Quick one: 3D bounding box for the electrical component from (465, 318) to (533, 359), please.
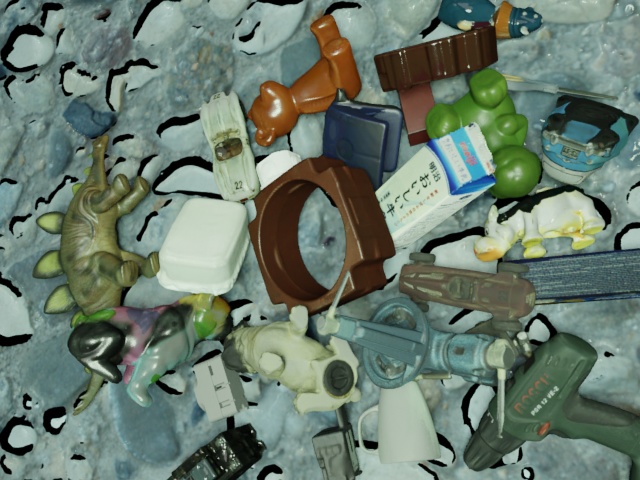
[{"bbox_3d":[0.244,0.147,0.743,0.102,0.045,0.078,-23,76,10],"label":"electrical component"}]

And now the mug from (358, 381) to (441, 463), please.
[{"bbox_3d":[0.107,0.252,0.747,0.110,0.080,0.107,-11,66,19],"label":"mug"}]

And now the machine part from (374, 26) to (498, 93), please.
[{"bbox_3d":[0.170,-0.261,0.777,0.179,0.179,0.056,-11,108,12],"label":"machine part"}]

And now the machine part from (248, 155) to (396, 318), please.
[{"bbox_3d":[-0.002,-0.002,0.773,0.201,0.087,0.201,-30,74,39],"label":"machine part"}]

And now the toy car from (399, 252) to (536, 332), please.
[{"bbox_3d":[0.191,0.066,0.738,0.202,0.053,0.089,8,91,40],"label":"toy car"}]

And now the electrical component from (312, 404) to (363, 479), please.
[{"bbox_3d":[0.021,0.284,0.760,0.048,0.074,0.119,-17,80,10],"label":"electrical component"}]

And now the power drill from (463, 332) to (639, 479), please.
[{"bbox_3d":[0.320,0.246,0.682,0.207,0.086,0.231,28,108,20],"label":"power drill"}]

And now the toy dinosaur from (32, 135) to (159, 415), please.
[{"bbox_3d":[-0.373,0.046,0.900,0.199,0.105,0.471,-11,77,19],"label":"toy dinosaur"}]

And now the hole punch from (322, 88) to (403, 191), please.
[{"bbox_3d":[0.057,-0.142,0.800,0.116,0.092,0.142,10,124,13],"label":"hole punch"}]

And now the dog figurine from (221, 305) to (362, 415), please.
[{"bbox_3d":[-0.045,0.181,0.780,0.121,0.190,0.172,-43,98,-29],"label":"dog figurine"}]

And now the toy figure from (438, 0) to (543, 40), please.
[{"bbox_3d":[0.262,-0.344,0.827,0.155,0.058,0.064,20,101,13],"label":"toy figure"}]

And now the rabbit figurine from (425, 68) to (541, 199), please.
[{"bbox_3d":[0.239,-0.116,0.739,0.121,0.159,0.170,-31,50,19],"label":"rabbit figurine"}]

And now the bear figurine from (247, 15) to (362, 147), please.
[{"bbox_3d":[-0.038,-0.245,0.855,0.196,0.131,0.120,-21,48,6],"label":"bear figurine"}]

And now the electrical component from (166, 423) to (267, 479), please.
[{"bbox_3d":[-0.150,0.325,0.765,0.115,0.134,0.058,-44,72,5],"label":"electrical component"}]

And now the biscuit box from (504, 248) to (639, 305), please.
[{"bbox_3d":[0.353,0.052,0.726,0.203,0.059,0.063,-6,77,14],"label":"biscuit box"}]

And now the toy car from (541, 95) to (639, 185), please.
[{"bbox_3d":[0.354,-0.127,0.733,0.109,0.162,0.102,25,130,23],"label":"toy car"}]

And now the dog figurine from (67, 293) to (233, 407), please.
[{"bbox_3d":[-0.241,0.122,0.815,0.191,0.108,0.219,42,73,-15],"label":"dog figurine"}]

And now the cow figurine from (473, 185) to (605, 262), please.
[{"bbox_3d":[0.292,-0.026,0.750,0.167,0.068,0.098,-12,60,8],"label":"cow figurine"}]

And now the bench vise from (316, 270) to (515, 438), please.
[{"bbox_3d":[0.110,0.132,0.670,0.224,0.240,0.128,10,81,59],"label":"bench vise"}]

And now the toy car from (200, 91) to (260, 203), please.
[{"bbox_3d":[-0.150,-0.158,0.899,0.074,0.056,0.201,-18,76,11],"label":"toy car"}]
